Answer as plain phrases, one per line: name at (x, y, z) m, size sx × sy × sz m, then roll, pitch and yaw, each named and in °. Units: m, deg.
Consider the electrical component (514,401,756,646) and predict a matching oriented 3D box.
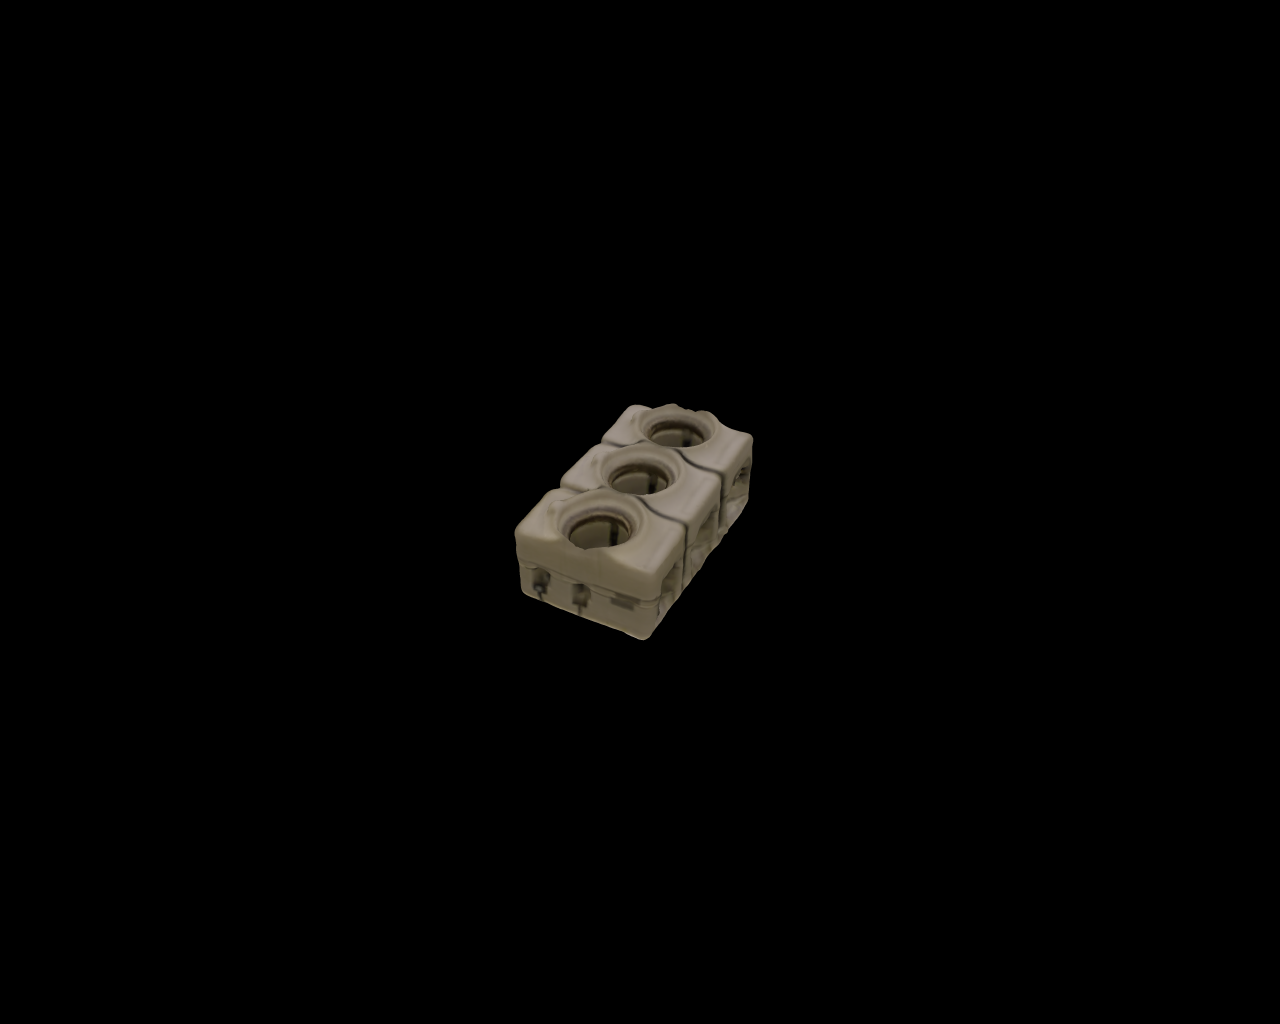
electrical component at (0.001, -0.003, 0.650) m, size 0.089 × 0.061 × 0.150 m, roll 17°, pitch 42°, yaw 21°
